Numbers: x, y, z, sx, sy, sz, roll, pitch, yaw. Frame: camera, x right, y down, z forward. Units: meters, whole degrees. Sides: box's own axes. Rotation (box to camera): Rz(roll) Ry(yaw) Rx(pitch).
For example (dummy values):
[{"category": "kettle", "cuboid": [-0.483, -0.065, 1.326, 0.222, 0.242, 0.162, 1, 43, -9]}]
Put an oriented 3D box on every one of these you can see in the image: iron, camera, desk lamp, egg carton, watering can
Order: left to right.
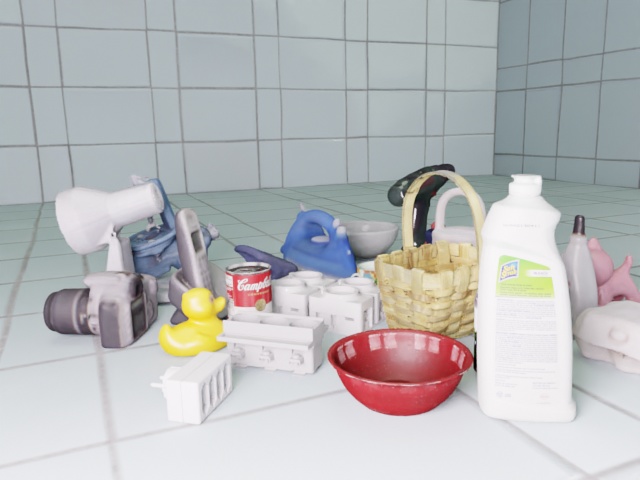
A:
[{"category": "camera", "cuboid": [-0.330, 0.093, 0.864, 0.136, 0.101, 0.143, 0, 11, 4]}, {"category": "desk lamp", "cuboid": [-0.356, 0.003, 1.036, 0.203, 0.213, 0.118, -1, 11, -1]}, {"category": "iron", "cuboid": [0.011, 0.004, 1.180, 0.119, 0.141, 0.257, -7, 13, -28]}, {"category": "watering can", "cuboid": [0.254, 0.001, 1.034, 0.100, 0.194, 0.173, 3, 12, 20]}, {"category": "egg carton", "cuboid": [0.398, 0.124, 0.712, 0.107, 0.069, 0.149, -7, 13, -29]}]

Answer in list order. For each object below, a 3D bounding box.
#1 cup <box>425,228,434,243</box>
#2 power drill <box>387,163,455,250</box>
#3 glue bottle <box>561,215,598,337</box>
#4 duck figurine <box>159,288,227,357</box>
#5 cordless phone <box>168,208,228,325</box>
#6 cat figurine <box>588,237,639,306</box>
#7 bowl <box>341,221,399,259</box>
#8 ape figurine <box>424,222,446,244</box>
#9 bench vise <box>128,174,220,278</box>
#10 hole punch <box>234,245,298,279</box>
[{"category": "cup", "cuboid": [0.270, 0.025, 1.171, 0.118, 0.095, 0.091, -7, 12, -26]}, {"category": "power drill", "cuboid": [0.254, -0.077, 1.400, 0.230, 0.208, 0.075, -12, 15, -43]}, {"category": "glue bottle", "cuboid": [0.371, 0.049, 0.831, 0.037, 0.173, 0.078, -3, 11, -9]}, {"category": "duck figurine", "cuboid": [-0.174, 0.110, 0.801, 0.105, 0.086, 0.077, -9, 14, -35]}, {"category": "cordless phone", "cuboid": [-0.187, 0.036, 0.925, 0.094, 0.185, 0.148, 0, 11, 7]}, {"category": "cat figurine", "cuboid": [0.463, 0.054, 0.939, 0.128, 0.118, 0.067, -5, 12, -17]}, {"category": "bowl", "cuboid": [0.104, 0.002, 1.355, 0.167, 0.075, 0.167, -1, 11, 0]}, {"category": "ape figurine", "cuboid": [0.270, 0.001, 1.301, 0.078, 0.092, 0.076, -6, 12, -23]}, {"category": "bench vise", "cuboid": [-0.319, -0.029, 1.180, 0.121, 0.220, 0.208, 8, 14, 38]}, {"category": "hole punch", "cuboid": [-0.103, 0.050, 1.089, 0.101, 0.091, 0.108, -9, 14, -36]}]
